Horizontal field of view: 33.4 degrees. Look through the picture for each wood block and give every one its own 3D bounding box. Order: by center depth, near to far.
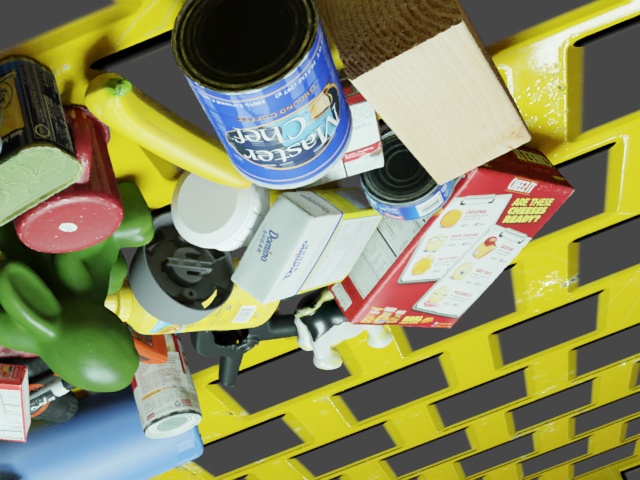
[{"bbox_3d":[0.086,-0.134,0.834,0.091,0.090,0.205,-27,153,14],"label":"wood block"}]

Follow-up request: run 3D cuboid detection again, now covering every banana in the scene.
[{"bbox_3d":[-0.122,-0.083,0.817,0.037,0.070,0.197,-57,150,1],"label":"banana"}]

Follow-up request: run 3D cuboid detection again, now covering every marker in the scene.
[{"bbox_3d":[-0.283,0.159,1.087,0.121,0.020,0.020,-27,153,19],"label":"marker"}]

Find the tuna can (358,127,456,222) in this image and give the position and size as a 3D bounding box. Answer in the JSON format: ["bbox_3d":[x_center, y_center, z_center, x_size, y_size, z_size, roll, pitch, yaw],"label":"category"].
[{"bbox_3d":[0.078,-0.062,0.968,0.086,0.086,0.033,-23,151,6],"label":"tuna can"}]

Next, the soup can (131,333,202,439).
[{"bbox_3d":[-0.176,0.162,1.195,0.068,0.102,0.068,-16,154,-8],"label":"soup can"}]

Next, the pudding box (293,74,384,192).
[{"bbox_3d":[0.006,-0.092,0.914,0.090,0.039,0.113,-16,151,2],"label":"pudding box"}]

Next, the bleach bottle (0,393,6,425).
[{"bbox_3d":[-0.293,0.051,0.782,0.068,0.103,0.251,-35,149,-31],"label":"bleach bottle"}]

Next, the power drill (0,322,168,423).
[{"bbox_3d":[-0.260,0.136,1.137,0.188,0.057,0.184,-26,153,11],"label":"power drill"}]

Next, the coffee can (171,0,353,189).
[{"bbox_3d":[-0.037,-0.113,0.773,0.103,0.103,0.140,-21,153,2],"label":"coffee can"}]

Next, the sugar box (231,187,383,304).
[{"bbox_3d":[-0.007,0.001,0.974,0.093,0.048,0.176,-59,160,16],"label":"sugar box"}]

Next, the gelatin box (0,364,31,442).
[{"bbox_3d":[-0.326,0.159,1.054,0.073,0.030,0.089,6,131,-4],"label":"gelatin box"}]

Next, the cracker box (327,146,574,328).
[{"bbox_3d":[0.128,-0.005,1.084,0.163,0.072,0.214,7,130,-44],"label":"cracker box"}]

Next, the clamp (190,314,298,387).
[{"bbox_3d":[-0.095,0.115,1.233,0.165,0.036,0.209,-35,152,18],"label":"clamp"}]

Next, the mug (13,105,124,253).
[{"bbox_3d":[-0.193,-0.050,0.809,0.093,0.081,0.117,-2,148,-32],"label":"mug"}]

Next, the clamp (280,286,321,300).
[{"bbox_3d":[0.037,0.012,1.132,0.171,0.039,0.120,-14,157,-20],"label":"clamp"}]

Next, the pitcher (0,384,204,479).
[{"bbox_3d":[-0.269,0.245,1.280,0.242,0.149,0.145,-19,138,-10],"label":"pitcher"}]

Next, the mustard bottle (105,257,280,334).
[{"bbox_3d":[-0.137,0.058,1.075,0.191,0.058,0.096,-2,147,-32],"label":"mustard bottle"}]

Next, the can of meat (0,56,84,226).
[{"bbox_3d":[-0.225,-0.068,0.750,0.102,0.084,0.057,-28,152,16],"label":"can of meat"}]

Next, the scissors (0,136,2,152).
[{"bbox_3d":[-0.301,-0.103,0.690,0.201,0.096,0.016,18,165,-7],"label":"scissors"}]

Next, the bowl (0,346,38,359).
[{"bbox_3d":[-0.284,0.074,0.977,0.162,0.055,0.162,-5,170,-1],"label":"bowl"}]
